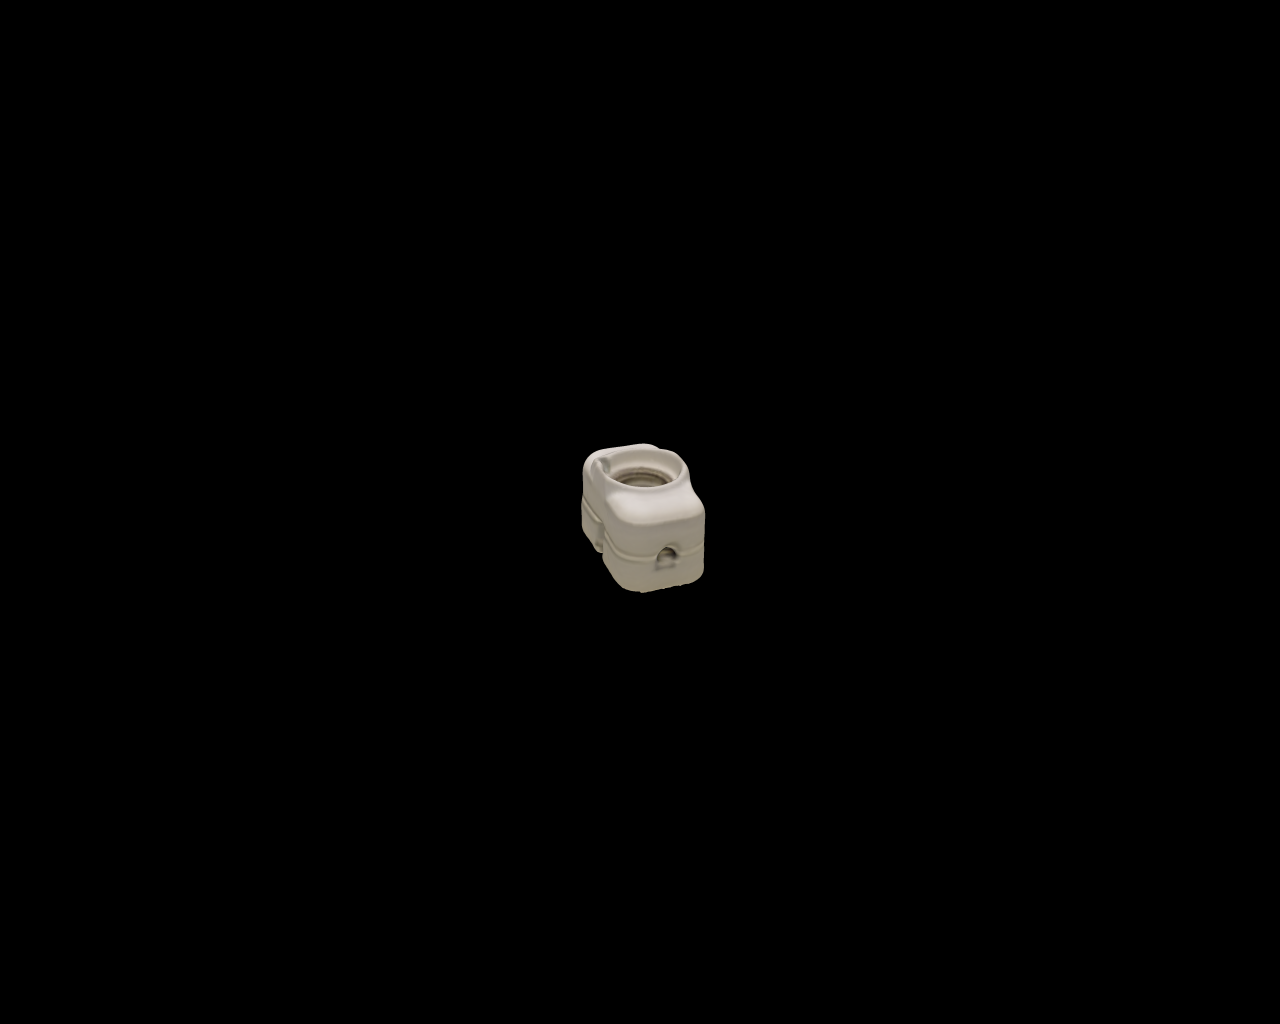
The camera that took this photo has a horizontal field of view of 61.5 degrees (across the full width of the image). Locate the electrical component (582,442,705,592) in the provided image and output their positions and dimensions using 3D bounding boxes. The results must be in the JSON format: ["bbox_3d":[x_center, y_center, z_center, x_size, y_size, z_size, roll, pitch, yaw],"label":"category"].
[{"bbox_3d":[0.001,-0.003,0.650,0.054,0.059,0.095,-9,30,-16],"label":"electrical component"}]
